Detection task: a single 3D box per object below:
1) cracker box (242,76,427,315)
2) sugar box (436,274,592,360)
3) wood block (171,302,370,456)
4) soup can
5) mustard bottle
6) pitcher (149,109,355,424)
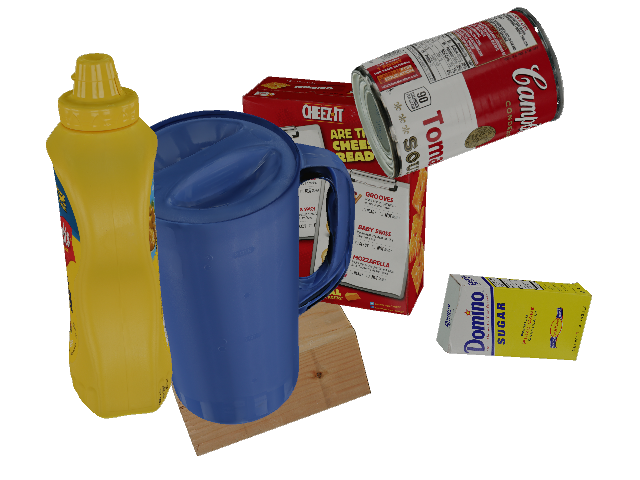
[{"bbox_3d":[0.017,-0.043,1.030,0.164,0.214,0.072,8,29,17],"label":"cracker box"},{"bbox_3d":[0.238,0.096,1.317,0.176,0.093,0.048,3,18,-16],"label":"sugar box"},{"bbox_3d":[-0.060,0.151,1.200,0.206,0.091,0.090,-19,27,-7],"label":"wood block"},{"bbox_3d":[0.076,-0.083,0.604,0.102,0.068,0.068,-20,2,-6],"label":"soup can"},{"bbox_3d":[-0.115,-0.006,0.580,0.058,0.192,0.096,-5,26,-12],"label":"mustard bottle"},{"bbox_3d":[-0.065,0.028,0.835,0.149,0.243,0.144,21,47,24],"label":"pitcher"}]
